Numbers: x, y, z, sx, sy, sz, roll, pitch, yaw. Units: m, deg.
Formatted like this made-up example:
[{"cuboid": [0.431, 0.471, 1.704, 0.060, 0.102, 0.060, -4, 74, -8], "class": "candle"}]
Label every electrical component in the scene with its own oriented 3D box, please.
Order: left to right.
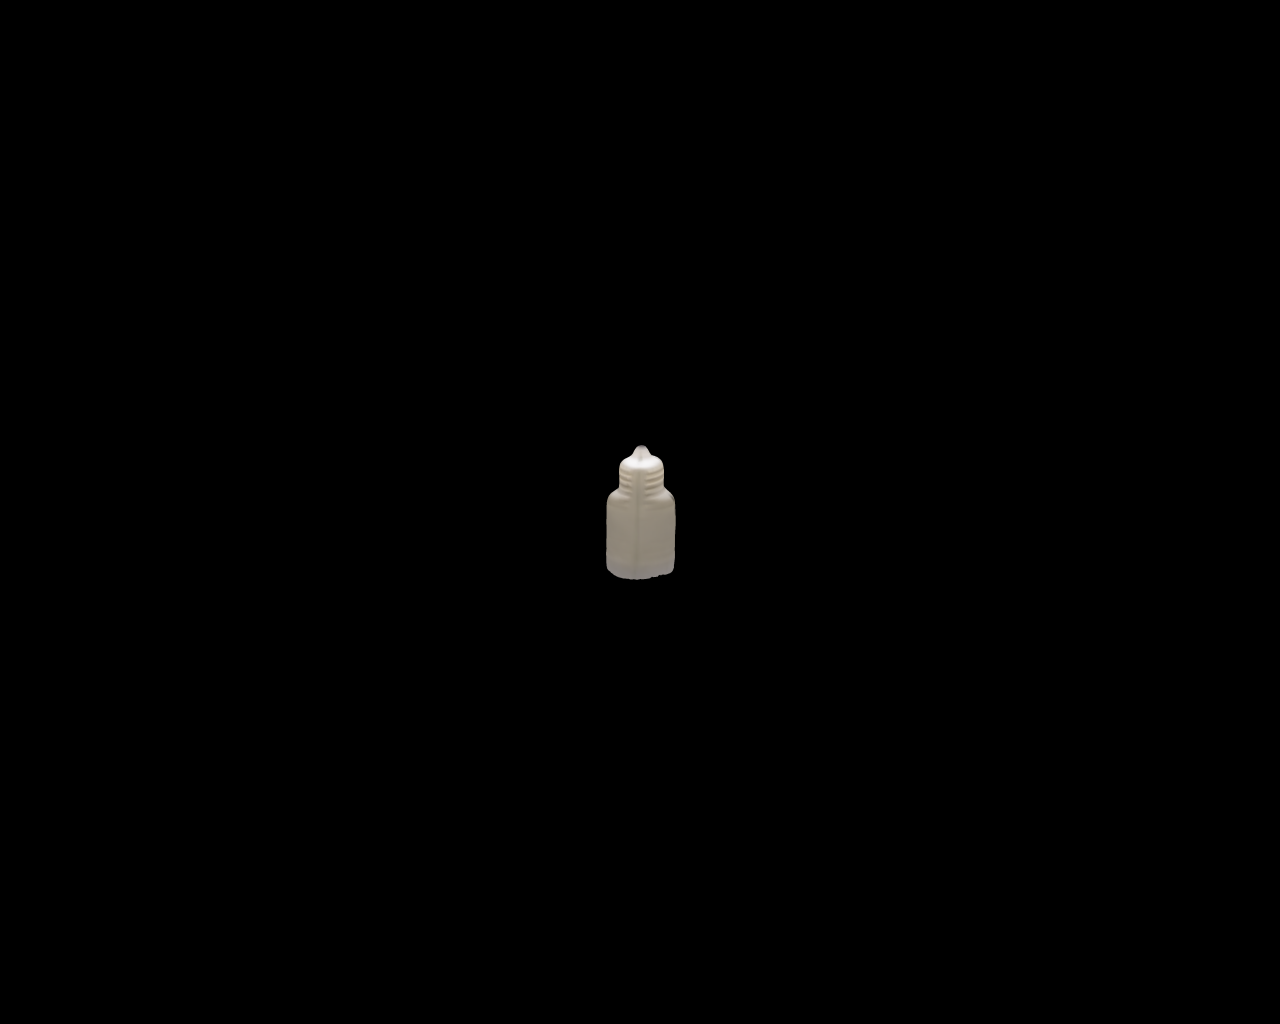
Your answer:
[{"cuboid": [0.001, -0.003, 0.650, 0.043, 0.080, 0.043, 0, 15, 0], "class": "electrical component"}]
